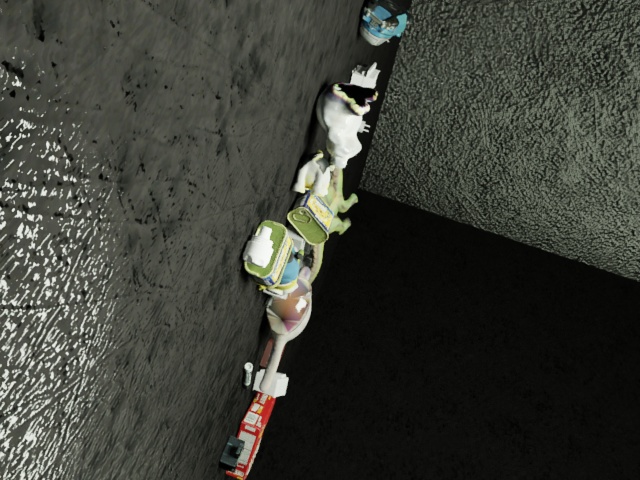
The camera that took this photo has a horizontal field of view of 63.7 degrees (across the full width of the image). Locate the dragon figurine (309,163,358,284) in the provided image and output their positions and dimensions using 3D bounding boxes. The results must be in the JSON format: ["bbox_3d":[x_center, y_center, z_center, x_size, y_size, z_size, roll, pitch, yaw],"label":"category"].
[{"bbox_3d":[0.005,-0.077,1.527,0.239,0.122,0.415,49,57,-64],"label":"dragon figurine"}]

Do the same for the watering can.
[{"bbox_3d":[-0.091,0.224,1.345,0.221,0.104,0.353,91,18,-72],"label":"watering can"}]

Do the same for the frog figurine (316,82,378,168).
[{"bbox_3d":[0.038,-0.234,1.047,0.141,0.122,0.156,-88,-160,-47],"label":"frog figurine"}]
